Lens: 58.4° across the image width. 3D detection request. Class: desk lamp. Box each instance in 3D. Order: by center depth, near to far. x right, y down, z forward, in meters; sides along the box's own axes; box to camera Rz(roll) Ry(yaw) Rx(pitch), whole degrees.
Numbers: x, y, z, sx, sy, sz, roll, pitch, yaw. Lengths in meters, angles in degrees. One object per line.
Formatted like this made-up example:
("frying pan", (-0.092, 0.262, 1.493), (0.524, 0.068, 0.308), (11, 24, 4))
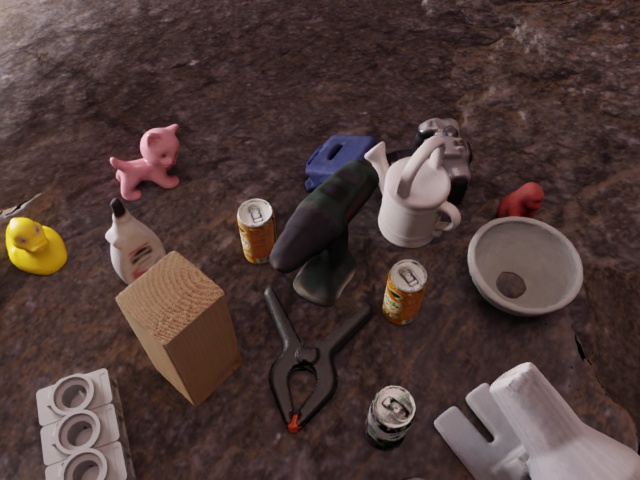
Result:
("desk lamp", (0.242, 0.238, 0.651), (0.118, 0.214, 0.202), (-30, 62, -19))

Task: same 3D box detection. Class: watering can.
("watering can", (0.140, -0.083, 0.875), (0.172, 0.194, 0.101), (20, 58, 12))

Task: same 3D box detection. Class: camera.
("camera", (0.178, -0.140, 0.970), (0.137, 0.101, 0.143), (-4, 56, -4))

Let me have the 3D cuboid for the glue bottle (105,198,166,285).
("glue bottle", (-0.273, -0.003, 0.825), (0.037, 0.173, 0.078), (37, 63, 21))

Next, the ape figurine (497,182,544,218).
("ape figurine", (0.330, -0.055, 0.922), (0.078, 0.092, 0.076), (-36, 64, -22))

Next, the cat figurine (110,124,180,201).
("cat figurine", (-0.283, -0.138, 0.948), (0.128, 0.118, 0.067), (-23, 60, -16))

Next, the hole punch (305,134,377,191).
("hole punch", (0.033, -0.131, 0.966), (0.101, 0.091, 0.109), (27, 60, 16))

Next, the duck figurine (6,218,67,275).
("duck figurine", (-0.444, -0.003, 0.873), (0.104, 0.086, 0.078), (33, 62, 19))

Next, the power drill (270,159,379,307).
("power drill", (0.007, 0.003, 0.806), (0.075, 0.208, 0.230), (26, 60, 16))

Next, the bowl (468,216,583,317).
("bowl", (0.299, 0.050, 0.861), (0.167, 0.075, 0.167), (1, 56, -1))

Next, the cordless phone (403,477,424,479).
("cordless phone", (0.076, 0.313, 0.614), (0.148, 0.185, 0.094), (-30, 62, -19))
